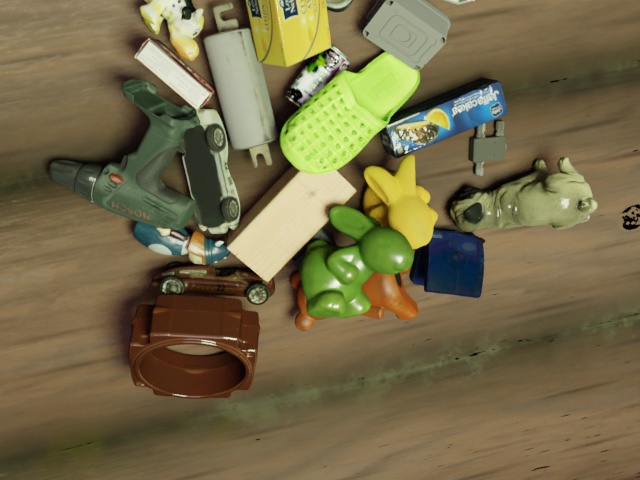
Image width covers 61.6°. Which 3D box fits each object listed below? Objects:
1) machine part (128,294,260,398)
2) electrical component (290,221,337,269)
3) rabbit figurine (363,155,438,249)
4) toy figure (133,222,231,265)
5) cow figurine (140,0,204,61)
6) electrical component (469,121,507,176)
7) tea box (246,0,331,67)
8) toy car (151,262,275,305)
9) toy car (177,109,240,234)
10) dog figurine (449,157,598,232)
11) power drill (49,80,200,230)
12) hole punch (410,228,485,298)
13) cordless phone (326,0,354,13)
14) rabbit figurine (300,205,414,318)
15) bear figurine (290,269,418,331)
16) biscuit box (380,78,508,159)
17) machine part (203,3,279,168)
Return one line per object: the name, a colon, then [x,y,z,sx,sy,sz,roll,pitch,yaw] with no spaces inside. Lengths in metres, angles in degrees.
machine part: [-0.205,0.182,0.885,0.201,0.087,0.201,6,135,-10]
electrical component: [-0.002,-0.003,0.910,0.119,0.075,0.047,-45,109,3]
rabbit figurine: [0.137,-0.054,0.863,0.122,0.173,0.162,-15,114,0]
toy figure: [-0.223,0.004,0.876,0.154,0.064,0.057,21,98,-2]
cow figurine: [-0.217,-0.345,0.770,0.098,0.068,0.167,-45,111,-9]
electrical component: [0.293,-0.159,0.933,0.063,0.021,0.093,-5,108,-8]
tea box: [-0.048,-0.340,0.747,0.098,0.068,0.169,-38,134,-32]
toy car: [-0.175,0.067,0.896,0.202,0.089,0.053,7,107,-10]
toy car: [-0.177,-0.105,0.852,0.074,0.056,0.201,-3,110,17]
dog figurine: [0.333,-0.051,0.900,0.191,0.172,0.121,-21,99,-10]
power drill: [-0.280,-0.126,0.794,0.232,0.086,0.207,29,111,-2]
hole punch: [0.231,0.041,0.954,0.142,0.092,0.115,8,103,-8]
cordless phone: [0.046,-0.390,0.735,0.088,0.184,0.146,25,102,-20]
rabbit figurine: [0.064,0.029,0.817,0.170,0.159,0.121,-27,150,29]
bear figurine: [0.055,0.095,0.940,0.196,0.120,0.131,-20,156,24]
biscuit box: [0.200,-0.201,0.883,0.203,0.063,0.059,-22,111,-1]
machine part: [-0.119,-0.228,0.817,0.079,0.079,0.243,-15,110,-4]
